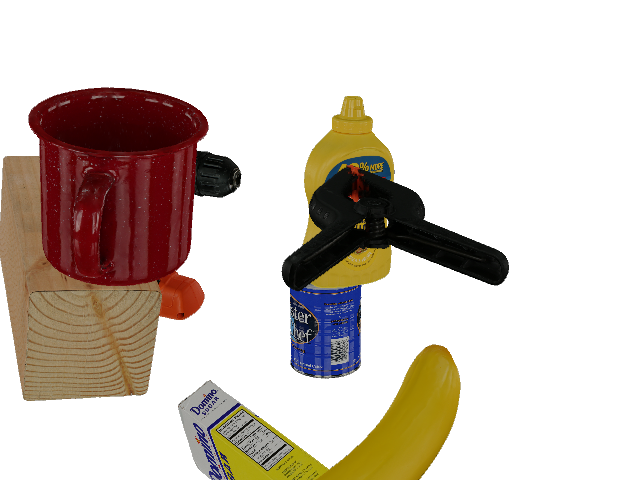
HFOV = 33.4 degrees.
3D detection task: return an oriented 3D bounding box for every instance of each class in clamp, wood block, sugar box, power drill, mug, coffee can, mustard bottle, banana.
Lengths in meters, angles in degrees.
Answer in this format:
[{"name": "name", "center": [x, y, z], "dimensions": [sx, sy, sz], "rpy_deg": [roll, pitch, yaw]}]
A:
[{"name": "clamp", "center": [0.053, -0.011, 0.842], "dimensions": [0.164, 0.036, 0.210], "rpy_deg": [2, 23, -2]}, {"name": "wood block", "center": [-0.189, 0.021, 0.810], "dimensions": [0.090, 0.091, 0.206], "rpy_deg": [1, 29, -22]}, {"name": "sugar box", "center": [-0.044, 0.200, 0.904], "dimensions": [0.176, 0.093, 0.048], "rpy_deg": [27, 52, 35]}, {"name": "power drill", "center": [-0.161, -0.015, 1.080], "dimensions": [0.185, 0.188, 0.057], "rpy_deg": [12, 30, 22]}, {"name": "mug", "center": [-0.110, -0.023, 0.566], "dimensions": [0.093, 0.081, 0.117], "rpy_deg": [6, 28, -2]}, {"name": "coffee can", "center": [0.007, 0.109, 1.509], "dimensions": [0.103, 0.140, 0.103], "rpy_deg": [0, 19, 0]}, {"name": "mustard bottle", "center": [0.029, -0.051, 1.086], "dimensions": [0.096, 0.192, 0.058], "rpy_deg": [-7, 19, -27]}, {"name": "banana", "center": [0.028, 0.117, 0.590], "dimensions": [0.070, 0.037, 0.197], "rpy_deg": [19, 41, 41]}]
